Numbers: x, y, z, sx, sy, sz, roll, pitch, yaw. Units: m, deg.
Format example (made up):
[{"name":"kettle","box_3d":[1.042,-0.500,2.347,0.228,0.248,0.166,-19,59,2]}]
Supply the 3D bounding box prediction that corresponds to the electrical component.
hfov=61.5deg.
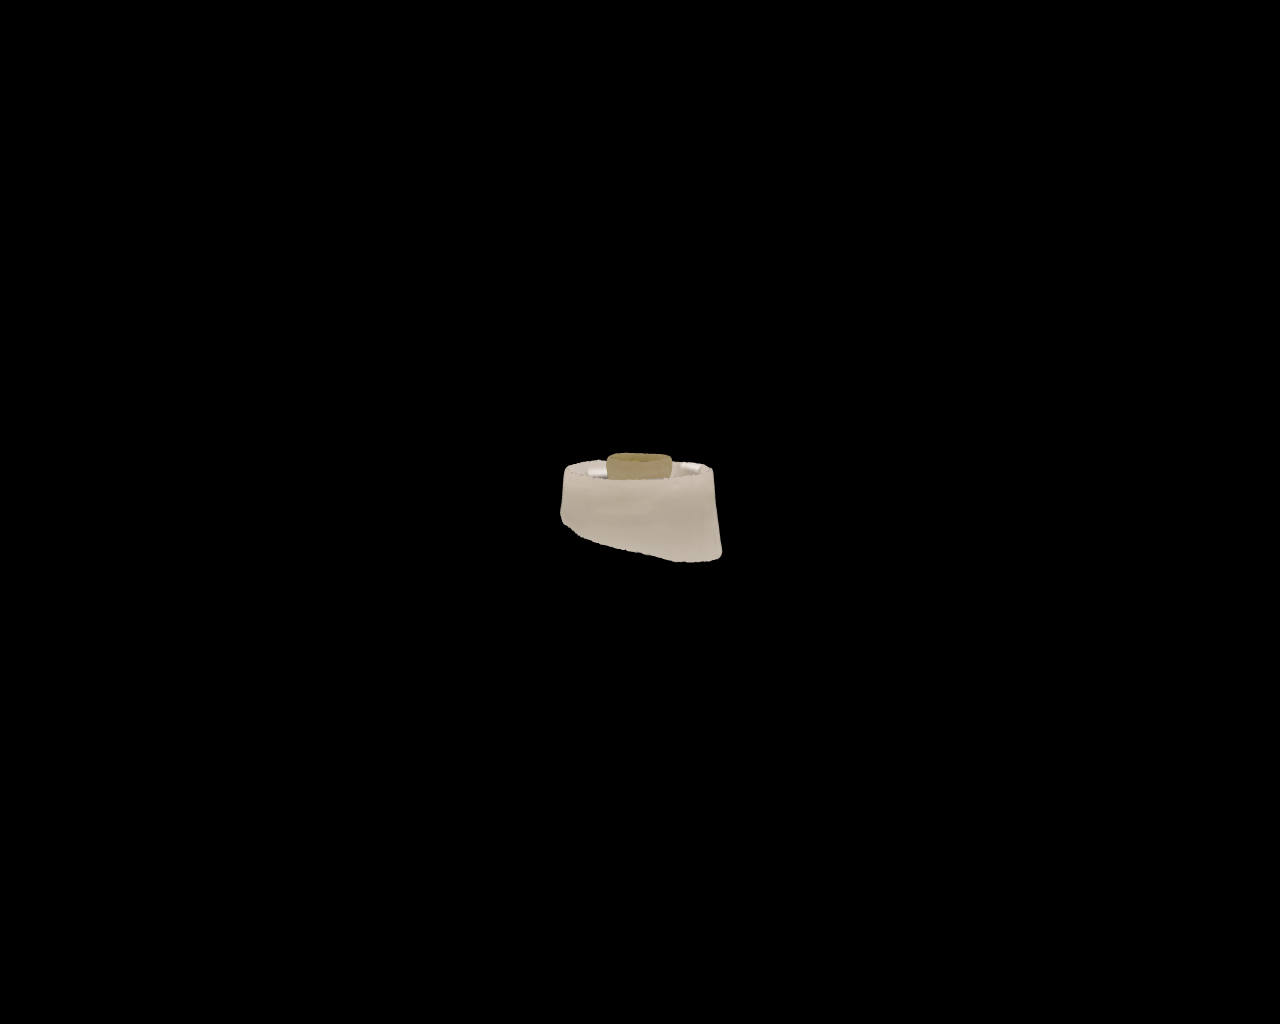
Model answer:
[{"name":"electrical component","box_3d":[0.001,-0.003,0.650,0.099,0.064,0.099,0,10,0]}]
